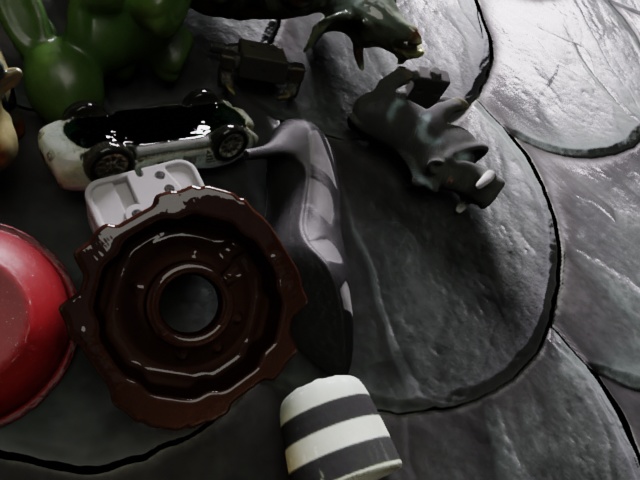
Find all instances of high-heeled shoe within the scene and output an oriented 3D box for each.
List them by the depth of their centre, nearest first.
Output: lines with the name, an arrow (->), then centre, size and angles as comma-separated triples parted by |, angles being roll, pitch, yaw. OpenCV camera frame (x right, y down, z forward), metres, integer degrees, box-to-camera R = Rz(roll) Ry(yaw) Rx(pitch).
high-heeled shoe -> -0.001, -0.002, 0.527 | 0.145, 0.086, 0.248 | -17, 88, -60

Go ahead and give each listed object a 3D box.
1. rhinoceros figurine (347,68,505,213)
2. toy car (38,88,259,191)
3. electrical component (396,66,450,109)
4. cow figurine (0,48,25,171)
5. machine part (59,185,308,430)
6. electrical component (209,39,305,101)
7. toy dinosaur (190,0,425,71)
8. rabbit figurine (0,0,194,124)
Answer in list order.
rhinoceros figurine -> 0.123, -0.108, 0.605 | 0.190, 0.073, 0.112 | 34, 56, 1
toy car -> -0.152, -0.095, 0.503 | 0.202, 0.056, 0.074 | -18, 57, -36
electrical component -> 0.127, -0.182, 0.651 | 0.094, 0.063, 0.021 | 6, 61, -18
cow figurine -> -0.295, -0.137, 0.444 | 0.085, 0.127, 0.195 | -17, 68, -23
machine part -> -0.101, 0.049, 0.416 | 0.179, 0.056, 0.179 | 1, 87, -19
electrical component -> -0.070, -0.189, 0.601 | 0.102, 0.045, 0.078 | 1, 35, -21
toy dinosaur -> -0.080, -0.289, 0.580 | 0.405, 0.192, 0.131 | 7, 71, -6
rabbit figurine -> -0.221, -0.186, 0.505 | 0.159, 0.121, 0.170 | 31, 72, -9
